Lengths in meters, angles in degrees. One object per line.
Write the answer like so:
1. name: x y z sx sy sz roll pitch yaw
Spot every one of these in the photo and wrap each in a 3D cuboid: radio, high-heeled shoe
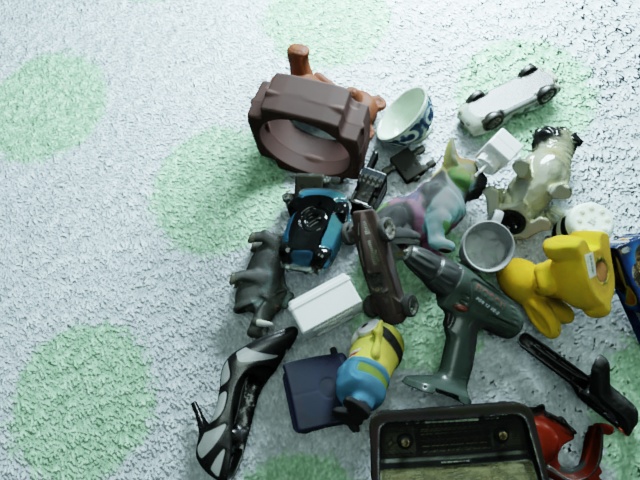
1. radio: 0.181 0.293 0.732 0.230 0.073 0.131 -4 73 1
2. high-heeled shoe: -0.105 0.259 0.853 0.249 0.086 0.145 -41 61 4

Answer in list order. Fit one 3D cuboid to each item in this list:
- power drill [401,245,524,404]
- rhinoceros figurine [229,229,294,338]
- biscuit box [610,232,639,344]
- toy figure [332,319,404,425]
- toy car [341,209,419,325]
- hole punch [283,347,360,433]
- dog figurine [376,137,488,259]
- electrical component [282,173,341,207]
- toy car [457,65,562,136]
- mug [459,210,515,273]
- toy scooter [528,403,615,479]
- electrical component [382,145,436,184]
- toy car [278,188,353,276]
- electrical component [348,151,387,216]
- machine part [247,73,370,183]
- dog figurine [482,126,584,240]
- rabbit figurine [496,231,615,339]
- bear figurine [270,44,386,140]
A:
1. power drill: 0.198 0.140 0.843 0.232 0.086 0.207 24 75 -16
2. rhinoceros figurine: -0.097 0.076 0.935 0.112 0.073 0.190 15 71 0
3. biscuit box: 0.511 0.092 0.837 0.059 0.063 0.202 -23 88 -1
4. toy figure: 0.076 0.203 0.833 0.082 0.089 0.180 -23 27 33
5. toy car: 0.094 0.048 0.871 0.089 0.202 0.053 -3 23 40
6. hole punch: 0.001 0.241 0.854 0.116 0.092 0.142 -14 66 -3
7. dog figurine: 0.187 -0.073 0.939 0.192 0.108 0.219 11 68 12
8. electrical component: -0.017 -0.082 0.982 0.102 0.045 0.078 9 107 5
9. toy car: 0.357 -0.264 1.013 0.202 0.056 0.073 -27 64 -5
10. mug: 0.271 0.005 0.892 0.081 0.107 0.109 16 82 6
11. toy scooter: 0.361 0.306 0.798 0.184 0.075 0.135 34 77 13
12. electrical component: 0.165 -0.136 1.003 0.094 0.021 0.063 -30 71 -3
13. toy car: -0.002 -0.003 0.923 0.109 0.102 0.161 5 64 21
14. electrical component: 0.095 -0.098 0.972 0.048 0.074 0.119 23 72 14
15. machine part: -0.014 -0.193 0.948 0.202 0.200 0.087 14 70 11
16. dog figurine: 0.376 -0.101 0.944 0.121 0.172 0.190 43 43 4
17. rabbit figurine: 0.369 0.066 0.858 0.122 0.173 0.162 -24 101 -42
18. bear figurine: 0.021 -0.270 1.013 0.196 0.131 0.120 20 70 19
